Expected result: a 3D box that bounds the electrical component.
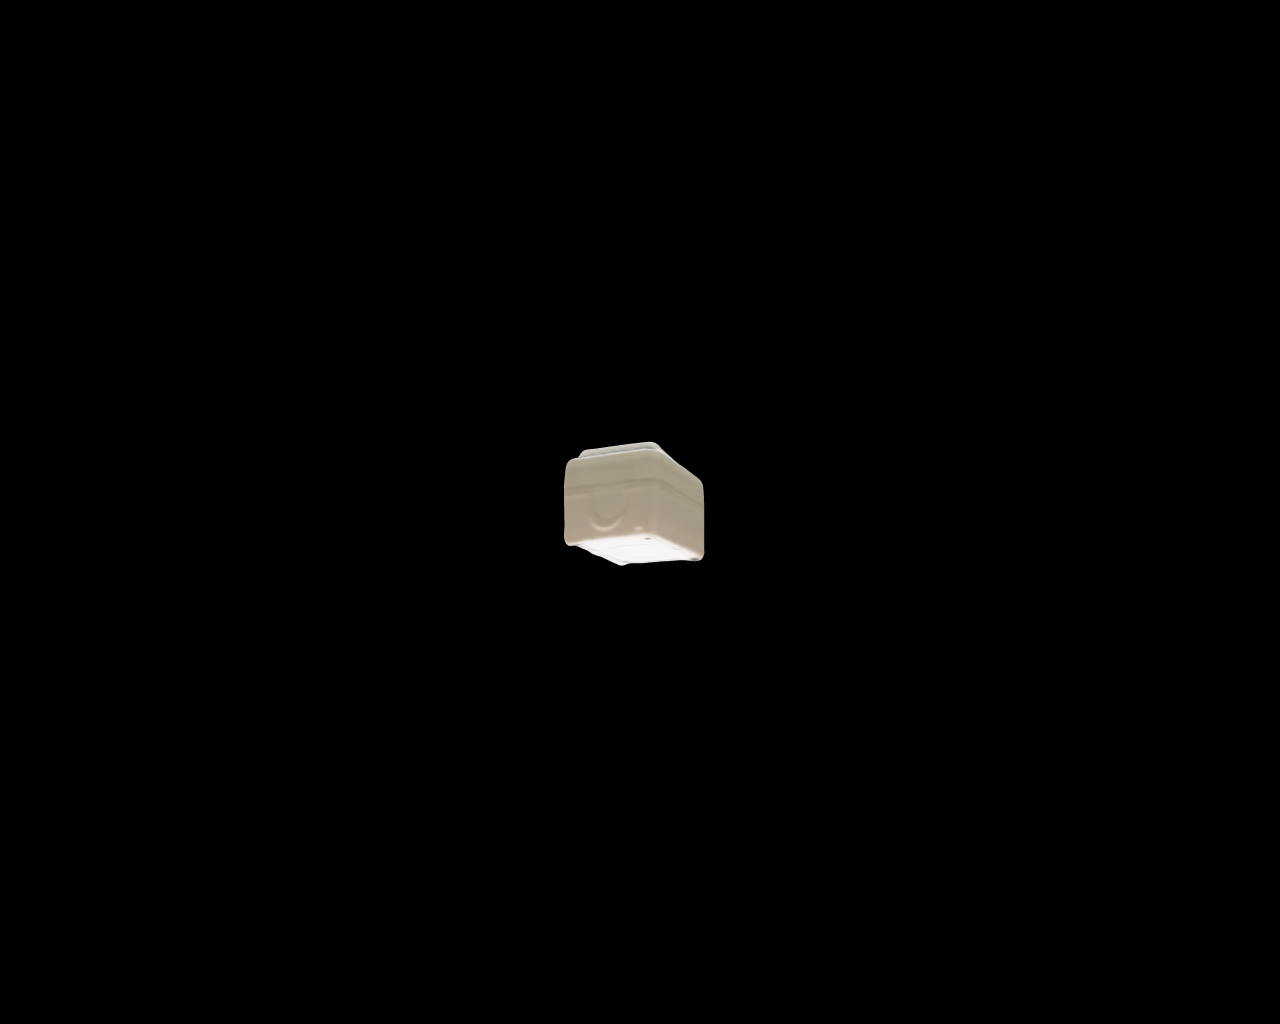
[{"bbox_3d":[0.001,-0.003,0.650,0.062,0.061,0.096,-6,-15,23],"label":"electrical component"}]
